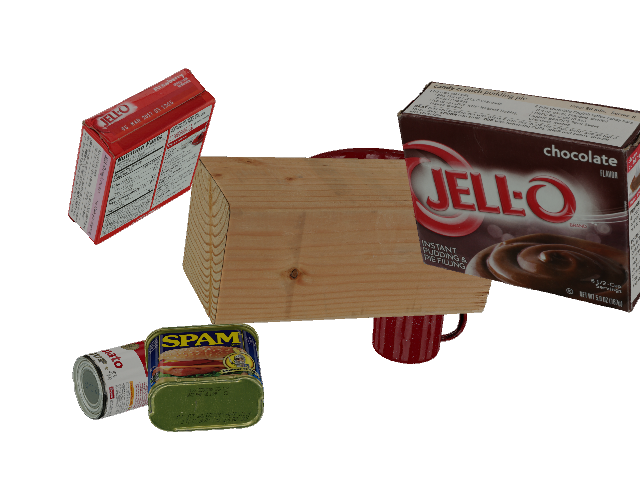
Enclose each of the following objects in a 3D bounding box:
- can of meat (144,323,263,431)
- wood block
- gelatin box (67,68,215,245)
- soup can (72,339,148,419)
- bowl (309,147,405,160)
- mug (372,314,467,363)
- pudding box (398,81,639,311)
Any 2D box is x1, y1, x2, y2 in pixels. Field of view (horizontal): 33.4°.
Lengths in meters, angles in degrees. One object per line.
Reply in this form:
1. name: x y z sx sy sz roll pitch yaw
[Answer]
1. can of meat: -0.100 0.118 0.920 0.102 0.057 0.084 -3 27 -7
2. wood block: 0.016 -0.003 0.762 0.205 0.091 0.090 -1 26 -22
3. gelatin box: -0.101 -0.047 0.598 0.073 0.030 0.089 -35 -17 -34
4. soup can: -0.196 0.141 1.104 0.102 0.068 0.069 -11 7 -39
5. bowl: 0.049 -0.028 0.965 0.162 0.055 0.162 1 27 -1
6. mug: 0.117 0.094 1.271 0.117 0.081 0.093 0 22 -8
7. pudding box: 0.097 -0.022 0.499 0.114 0.090 0.039 12 44 31
